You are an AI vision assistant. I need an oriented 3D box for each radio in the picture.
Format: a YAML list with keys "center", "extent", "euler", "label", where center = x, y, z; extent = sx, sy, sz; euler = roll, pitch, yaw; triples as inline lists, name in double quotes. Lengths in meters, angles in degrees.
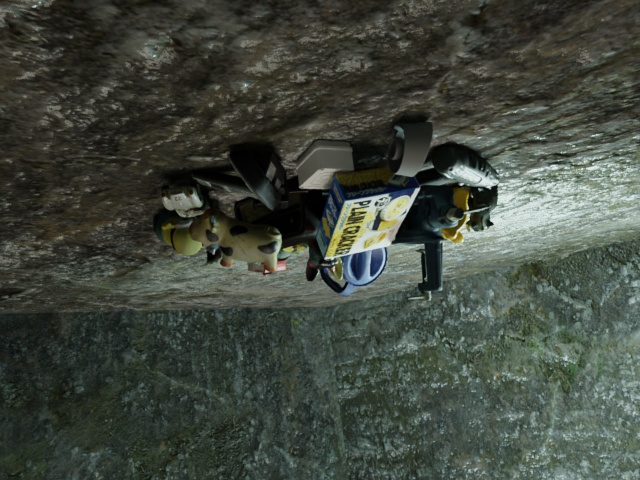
- center: [-0.095, -0.048, 1.233]
  extent: [0.230, 0.131, 0.073]
  euler: [-18, 165, 41]
  label: "radio"

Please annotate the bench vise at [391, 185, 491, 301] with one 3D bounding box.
- center: [0.235, 0.009, 1.142]
  extent: [0.129, 0.240, 0.224]
  euler: [0, 176, -35]
  label: "bench vise"

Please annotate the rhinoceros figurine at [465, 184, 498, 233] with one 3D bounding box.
- center: [0.429, -0.082, 1.421]
  extent: [0.073, 0.112, 0.190]
  euler: [-10, 159, 2]
  label: "rhinoceros figurine"

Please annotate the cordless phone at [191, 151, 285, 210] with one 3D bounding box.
- center: [-0.169, -0.123, 1.020]
  extent: [0.184, 0.088, 0.146]
  euler: [10, 171, 11]
  label: "cordless phone"

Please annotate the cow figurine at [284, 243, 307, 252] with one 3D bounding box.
- center: [-0.088, -0.043, 1.392]
  extent: [0.068, 0.098, 0.167]
  euler: [-7, 149, 22]
  label: "cow figurine"

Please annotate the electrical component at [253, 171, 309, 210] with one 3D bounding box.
- center: [-0.085, -0.106, 1.122]
  extent: [0.119, 0.075, 0.047]
  euler: [-8, 167, -9]
  label: "electrical component"

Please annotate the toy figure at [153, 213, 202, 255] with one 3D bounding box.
- center: [-0.332, -0.018, 1.261]
  extent: [0.082, 0.089, 0.180]
  euler: [-26, -158, -35]
  label: "toy figure"

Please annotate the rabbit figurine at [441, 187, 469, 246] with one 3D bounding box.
- center: [0.331, -0.062, 1.425]
  extent: [0.122, 0.162, 0.173]
  euler: [-18, -174, -4]
  label: "rabbit figurine"

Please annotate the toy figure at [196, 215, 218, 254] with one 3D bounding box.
- center: [-0.261, -0.027, 1.292]
  extent: [0.058, 0.064, 0.154]
  euler: [-5, 141, -5]
  label: "toy figure"

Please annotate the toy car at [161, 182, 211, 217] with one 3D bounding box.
- center: [-0.276, -0.081, 1.123]
  extent: [0.074, 0.056, 0.201]
  euler: [-6, 176, -2]
  label: "toy car"

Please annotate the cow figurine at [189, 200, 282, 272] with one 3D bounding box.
- center: [-0.177, -0.008, 1.130]
  extent: [0.195, 0.085, 0.127]
  euler: [9, 127, -9]
  label: "cow figurine"

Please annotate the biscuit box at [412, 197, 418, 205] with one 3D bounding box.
- center: [0.156, -0.099, 1.305]
  extent: [0.203, 0.063, 0.059]
  euler: [-4, 168, -12]
  label: "biscuit box"

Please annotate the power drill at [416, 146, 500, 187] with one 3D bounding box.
- center: [0.270, -0.131, 1.189]
  extent: [0.207, 0.086, 0.232]
  euler: [-11, 166, 33]
  label: "power drill"

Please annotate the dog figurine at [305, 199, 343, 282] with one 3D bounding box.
- center: [-0.003, -0.004, 1.289]
  extent: [0.108, 0.219, 0.191]
  euler: [0, 165, -14]
  label: "dog figurine"

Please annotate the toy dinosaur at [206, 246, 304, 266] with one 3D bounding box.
- center: [-0.180, 0.007, 1.494]
  extent: [0.192, 0.131, 0.404]
  euler: [0, 178, 34]
  label: "toy dinosaur"

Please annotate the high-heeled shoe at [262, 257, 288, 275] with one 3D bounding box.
- center: [-0.121, 0.052, 1.677]
  extent: [0.145, 0.086, 0.249]
  euler: [-11, -171, -21]
  label: "high-heeled shoe"
